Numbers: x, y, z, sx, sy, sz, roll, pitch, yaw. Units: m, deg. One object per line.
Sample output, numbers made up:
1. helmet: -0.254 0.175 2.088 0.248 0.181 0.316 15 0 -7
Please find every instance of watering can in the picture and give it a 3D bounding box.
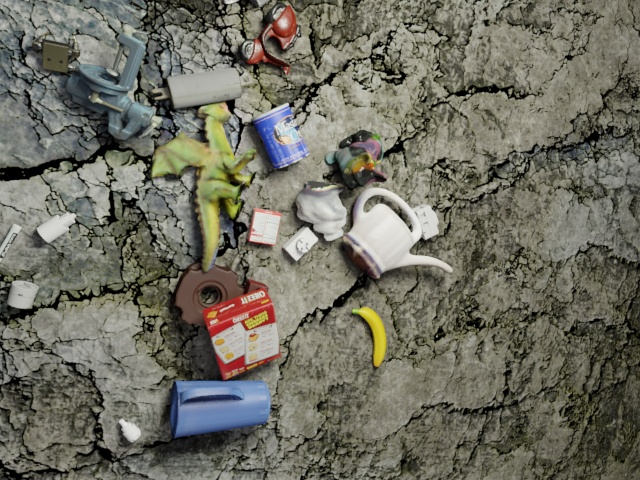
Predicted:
1. watering can: 0.204 0.021 1.433 0.226 0.104 0.346 -42 97 -11

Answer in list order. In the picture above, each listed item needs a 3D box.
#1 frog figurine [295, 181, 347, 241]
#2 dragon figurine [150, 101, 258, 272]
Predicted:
1. frog figurine: 0.004 -0.068 1.360 0.137 0.124 0.157 1 107 13
2. dragon figurine: -0.297 -0.150 1.267 0.242 0.122 0.412 23 85 -2
